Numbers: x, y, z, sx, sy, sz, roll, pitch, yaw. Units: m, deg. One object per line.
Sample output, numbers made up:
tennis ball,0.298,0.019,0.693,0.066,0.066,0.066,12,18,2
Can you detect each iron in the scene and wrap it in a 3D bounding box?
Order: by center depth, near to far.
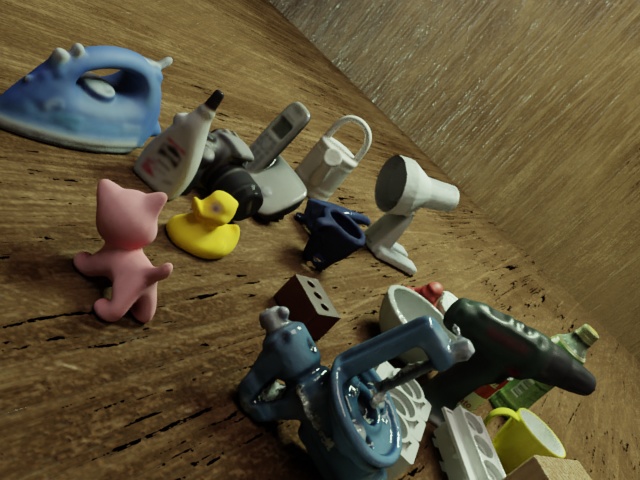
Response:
iron,-0.305,-0.206,0.768,0.118,0.141,0.259,45,21,10

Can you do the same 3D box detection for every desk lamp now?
desk lamp,0.184,-0.059,1.235,0.204,0.213,0.117,27,25,-33

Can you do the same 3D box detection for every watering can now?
watering can,0.033,-0.178,1.232,0.101,0.194,0.172,32,23,-23

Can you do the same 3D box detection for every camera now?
camera,-0.152,-0.104,0.893,0.136,0.100,0.144,51,23,23

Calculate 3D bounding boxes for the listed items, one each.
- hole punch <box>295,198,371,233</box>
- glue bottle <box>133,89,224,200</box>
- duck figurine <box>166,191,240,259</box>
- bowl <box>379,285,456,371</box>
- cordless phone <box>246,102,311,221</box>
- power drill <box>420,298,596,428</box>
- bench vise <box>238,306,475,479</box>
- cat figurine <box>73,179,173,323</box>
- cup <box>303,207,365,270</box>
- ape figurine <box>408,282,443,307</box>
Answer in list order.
hole punch,0.026,-0.044,1.100,0.109,0.091,0.101,12,35,-52
glue bottle,-0.188,-0.141,0.802,0.078,0.173,0.037,40,21,-3
duck figurine,-0.144,-0.027,0.776,0.105,0.086,0.077,17,31,-47
bowl,0.154,0.158,0.950,0.168,0.074,0.167,35,22,-16
cordless phone,-0.066,-0.136,0.989,0.147,0.185,0.094,49,22,20
power drill,0.250,0.201,0.845,0.230,0.208,0.076,40,21,-3
bench vise,0.030,0.136,0.572,0.208,0.219,0.121,38,21,-8
cat figurine,-0.193,0.003,0.588,0.127,0.117,0.067,52,23,25
cup,0.009,0.003,0.972,0.118,0.095,0.091,11,37,-54
ape figurine,0.193,0.113,1.082,0.076,0.092,0.077,13,35,-51
